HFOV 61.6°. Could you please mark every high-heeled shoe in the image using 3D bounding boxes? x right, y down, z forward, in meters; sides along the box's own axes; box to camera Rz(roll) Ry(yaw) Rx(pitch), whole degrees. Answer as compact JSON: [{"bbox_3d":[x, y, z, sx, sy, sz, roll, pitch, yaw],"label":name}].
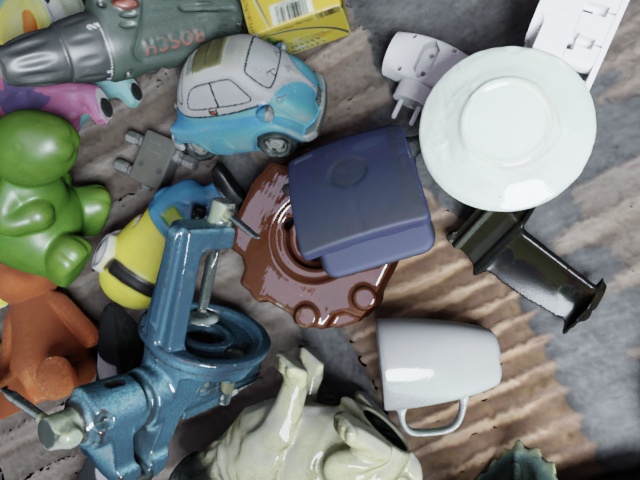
[{"bbox_3d":[-0.229,0.198,0.560,0.145,0.086,0.248,-16,88,13],"label":"high-heeled shoe"}]

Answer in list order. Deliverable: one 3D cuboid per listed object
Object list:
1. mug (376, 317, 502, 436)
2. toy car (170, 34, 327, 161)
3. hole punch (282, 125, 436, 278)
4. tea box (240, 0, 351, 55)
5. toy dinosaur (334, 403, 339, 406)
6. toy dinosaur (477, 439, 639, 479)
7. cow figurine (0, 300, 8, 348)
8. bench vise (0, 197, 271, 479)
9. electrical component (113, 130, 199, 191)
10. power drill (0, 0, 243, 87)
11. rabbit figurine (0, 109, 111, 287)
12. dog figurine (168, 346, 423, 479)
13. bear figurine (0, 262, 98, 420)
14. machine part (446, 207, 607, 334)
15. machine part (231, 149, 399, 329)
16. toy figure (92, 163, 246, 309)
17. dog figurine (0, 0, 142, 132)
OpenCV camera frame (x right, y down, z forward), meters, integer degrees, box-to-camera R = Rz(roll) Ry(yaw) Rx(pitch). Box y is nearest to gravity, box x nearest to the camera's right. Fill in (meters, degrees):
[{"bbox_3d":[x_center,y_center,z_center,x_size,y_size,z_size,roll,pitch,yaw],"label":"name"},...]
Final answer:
[{"bbox_3d":[0.108,0.120,0.486,0.107,0.080,0.109,-7,82,5],"label":"mug"},{"bbox_3d":[-0.079,-0.144,0.518,0.162,0.102,0.109,-3,55,17],"label":"toy car"},{"bbox_3d":[0.032,-0.037,0.454,0.142,0.092,0.116,-19,77,13],"label":"hole punch"},{"bbox_3d":[-0.037,-0.283,0.546,0.098,0.068,0.169,-14,83,11],"label":"tea box"},{"bbox_3d":[-0.108,0.371,0.514,0.471,0.105,0.199,-44,74,-3],"label":"toy dinosaur"},{"bbox_3d":[0.277,0.250,0.424,0.405,0.131,0.192,-11,85,7],"label":"toy dinosaur"},{"bbox_3d":[-0.429,0.120,0.621,0.098,0.068,0.167,7,86,20],"label":"cow figurine"},{"bbox_3d":[-0.126,0.079,0.462,0.129,0.223,0.240,29,110,41],"label":"bench vise"},{"bbox_3d":[-0.181,-0.085,0.595,0.094,0.021,0.063,23,93,13],"label":"electrical component"},{"bbox_3d":[-0.181,-0.247,0.471,0.086,0.232,0.207,17,117,52],"label":"power drill"},{"bbox_3d":[-0.282,-0.064,0.520,0.159,0.121,0.170,24,134,-7],"label":"rabbit figurine"},{"bbox_3d":[-0.029,0.212,0.472,0.172,0.121,0.190,38,92,26],"label":"dog figurine"},{"bbox_3d":[-0.309,0.074,0.567,0.120,0.132,0.195,-18,89,1],"label":"bear figurine"},{"bbox_3d":[0.188,0.020,0.481,0.139,0.039,0.084,41,126,6],"label":"machine part"},{"bbox_3d":[-0.001,-0.002,0.530,0.180,0.056,0.179,-1,86,14],"label":"machine part"},{"bbox_3d":[-0.154,-0.002,0.555,0.180,0.082,0.089,-35,78,7],"label":"toy figure"},{"bbox_3d":[-0.323,-0.155,0.573,0.219,0.108,0.191,-16,119,13],"label":"dog figurine"}]
